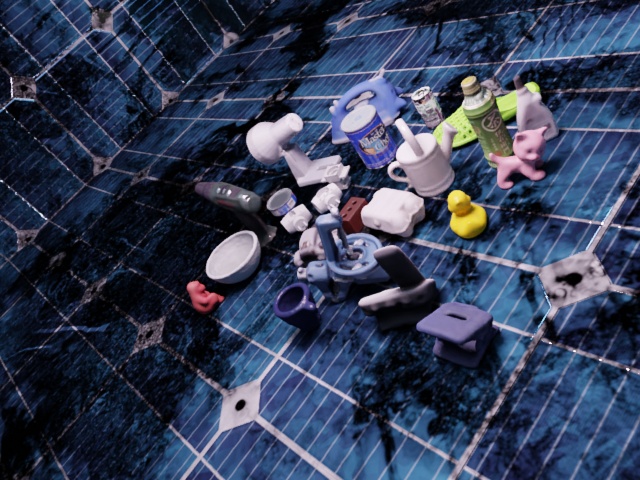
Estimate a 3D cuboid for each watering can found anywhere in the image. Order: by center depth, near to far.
[{"bbox_3d":[0.232,-0.204,1.313,0.173,0.195,0.100,-42,34,-6],"label":"watering can"}]

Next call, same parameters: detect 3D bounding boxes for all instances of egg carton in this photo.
[{"bbox_3d":[0.166,-0.063,1.321,0.149,0.070,0.107,16,61,50],"label":"egg carton"}]

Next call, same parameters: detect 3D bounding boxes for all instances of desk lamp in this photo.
[{"bbox_3d":[-0.080,-0.263,1.651,0.202,0.214,0.118,-8,45,37],"label":"desk lamp"}]

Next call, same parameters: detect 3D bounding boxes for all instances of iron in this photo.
[{"bbox_3d":[0.117,-0.390,1.682,0.258,0.142,0.118,-26,36,18],"label":"iron"}]

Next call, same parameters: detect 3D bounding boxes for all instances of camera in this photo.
[{"bbox_3d":[0.012,0.005,1.356,0.142,0.101,0.137,-18,39,28],"label":"camera"}]

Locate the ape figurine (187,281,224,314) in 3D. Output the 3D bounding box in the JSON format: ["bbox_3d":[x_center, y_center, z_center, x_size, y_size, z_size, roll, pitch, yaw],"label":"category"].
[{"bbox_3d":[-0.310,0.144,1.498,0.076,0.092,0.077,-41,34,-4],"label":"ape figurine"}]

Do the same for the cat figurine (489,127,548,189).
[{"bbox_3d":[0.414,-0.179,1.184,0.127,0.118,0.067,-17,40,28],"label":"cat figurine"}]

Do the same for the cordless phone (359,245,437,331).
[{"bbox_3d":[0.128,0.080,1.087,0.147,0.186,0.094,-21,38,24],"label":"cordless phone"}]

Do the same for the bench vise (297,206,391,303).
[{"bbox_3d":[0.032,0.037,1.193,0.207,0.220,0.121,-31,35,10],"label":"bench vise"}]

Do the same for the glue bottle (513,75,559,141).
[{"bbox_3d":[0.447,-0.279,1.221,0.078,0.174,0.037,-24,37,20],"label":"glue bottle"}]

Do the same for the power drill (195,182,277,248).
[{"bbox_3d":[-0.221,-0.076,1.568,0.228,0.209,0.076,6,54,46],"label":"power drill"}]

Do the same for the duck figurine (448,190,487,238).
[{"bbox_3d":[0.296,-0.061,1.185,0.077,0.086,0.104,-28,35,15],"label":"duck figurine"}]

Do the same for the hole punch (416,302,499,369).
[{"bbox_3d":[0.236,0.150,0.990,0.108,0.091,0.101,12,58,49],"label":"hole punch"}]

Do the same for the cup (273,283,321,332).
[{"bbox_3d":[-0.031,0.155,1.226,0.117,0.095,0.092,8,55,47],"label":"cup"}]

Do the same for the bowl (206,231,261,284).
[{"bbox_3d":[-0.217,0.059,1.527,0.167,0.075,0.167,-24,37,20],"label":"bowl"}]
